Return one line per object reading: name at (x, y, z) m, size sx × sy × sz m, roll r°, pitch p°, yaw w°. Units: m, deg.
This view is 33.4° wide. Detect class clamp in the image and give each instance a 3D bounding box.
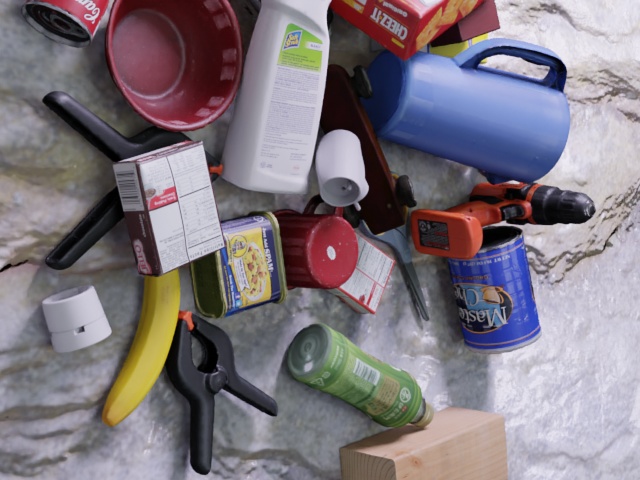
clamp at (-0.119, 0.155, 1.109) m, size 0.120 × 0.039 × 0.171 m, roll -49°, pitch 118°, yaw -37°
clamp at (-0.184, -0.053, 1.040) m, size 0.209 × 0.036 × 0.164 m, roll 0°, pitch 100°, yaw -47°

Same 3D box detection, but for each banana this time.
banana at (-0.173, 0.086, 1.056) m, size 0.069 × 0.037 × 0.198 m, roll 11°, pitch 86°, yaw -44°

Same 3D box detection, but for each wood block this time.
wood block at (0.132, 0.277, 1.311) m, size 0.205 × 0.091 × 0.090 m, roll -11°, pitch 99°, yaw -42°

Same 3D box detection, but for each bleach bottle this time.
bleach bottle at (-0.031, -0.176, 1.108) m, size 0.102 × 0.068 × 0.251 m, roll 2°, pitch 109°, yaw -43°

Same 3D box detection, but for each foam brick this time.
foam brick at (0.171, -0.268, 1.288) m, size 0.078 × 0.053 × 0.051 m, roll -25°, pitch 108°, yaw -36°

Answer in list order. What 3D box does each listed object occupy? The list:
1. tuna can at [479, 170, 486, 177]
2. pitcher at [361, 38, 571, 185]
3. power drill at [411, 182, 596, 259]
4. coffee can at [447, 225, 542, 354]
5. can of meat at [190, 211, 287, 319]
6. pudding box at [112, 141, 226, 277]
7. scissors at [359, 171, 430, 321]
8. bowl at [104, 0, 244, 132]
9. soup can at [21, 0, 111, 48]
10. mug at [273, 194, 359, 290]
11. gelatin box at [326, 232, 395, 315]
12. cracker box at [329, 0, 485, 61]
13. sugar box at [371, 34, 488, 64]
tuna can at (0.244, -0.125, 1.438) m, size 0.085 × 0.034 × 0.086 m, roll -3°, pitch 94°, yaw -43°
pitcher at (0.176, -0.163, 1.283) m, size 0.242 × 0.145 × 0.149 m, roll 10°, pitch 79°, yaw -31°
power drill at (0.220, -0.027, 1.320) m, size 0.187 × 0.185 × 0.057 m, roll -18°, pitch 105°, yaw -38°
coffee can at (0.224, 0.063, 1.379) m, size 0.102 × 0.103 × 0.140 m, roll -25°, pitch 108°, yaw -40°
can of meat at (-0.088, 0.027, 1.120) m, size 0.083 × 0.058 × 0.102 m, roll -15°, pitch 102°, yaw -40°
pudding box at (-0.143, -0.031, 1.024) m, size 0.089 × 0.039 × 0.113 m, roll -25°, pitch 111°, yaw -47°
scissors at (0.089, 0.017, 1.312) m, size 0.096 × 0.016 × 0.202 m, roll -19°, pitch 104°, yaw -39°
bowl at (-0.154, -0.186, 1.050) m, size 0.161 × 0.055 × 0.162 m, roll -2°, pitch 93°, yaw -43°
soup can at (-0.221, -0.237, 0.978) m, size 0.068 × 0.069 × 0.102 m, roll 36°, pitch 67°, yaw -38°
mug at (-0.008, 0.001, 1.176) m, size 0.093 × 0.082 × 0.117 m, roll 37°, pitch 67°, yaw -37°
gelatin box at (0.042, 0.037, 1.259) m, size 0.089 × 0.030 × 0.073 m, roll 36°, pitch 66°, yaw -38°
cracker box at (0.100, -0.311, 1.207) m, size 0.213 × 0.164 × 0.072 m, roll -41°, pitch 161°, yaw -37°
sugar box at (0.139, -0.272, 1.326) m, size 0.175 × 0.048 × 0.093 m, roll -2°, pitch 93°, yaw -44°
